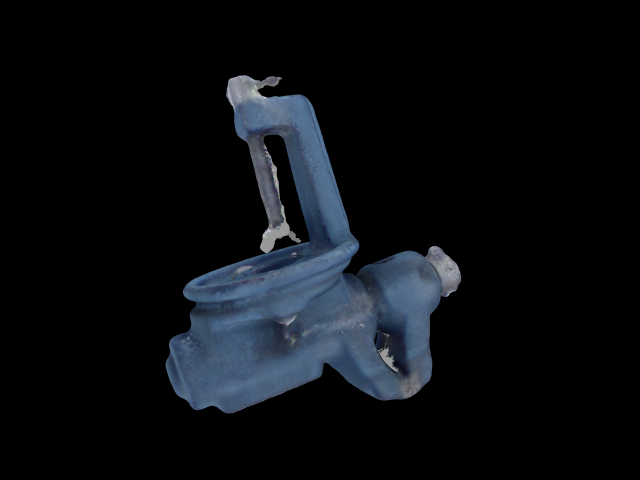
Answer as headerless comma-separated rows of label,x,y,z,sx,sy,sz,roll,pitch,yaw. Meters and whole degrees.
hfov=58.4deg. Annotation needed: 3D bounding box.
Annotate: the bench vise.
bench vise,-0.004,0.001,0.409,0.208,0.220,0.121,0,0,-39
